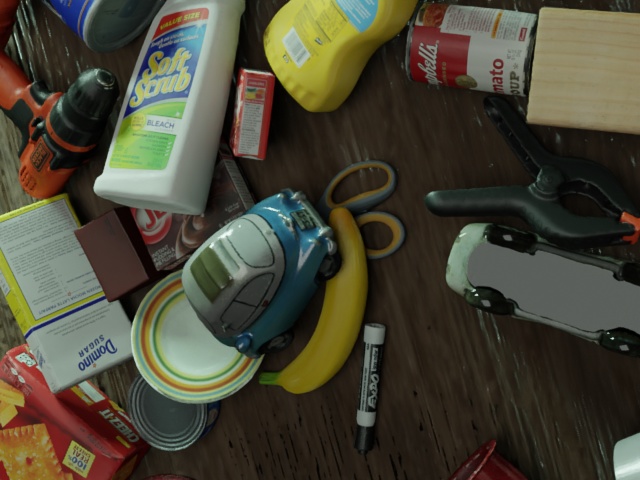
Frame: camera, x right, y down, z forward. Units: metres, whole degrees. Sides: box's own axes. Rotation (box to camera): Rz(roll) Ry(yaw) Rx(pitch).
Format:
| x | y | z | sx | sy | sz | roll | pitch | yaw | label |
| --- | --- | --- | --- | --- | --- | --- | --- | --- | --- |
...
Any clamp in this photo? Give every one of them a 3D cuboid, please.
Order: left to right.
| x | y | z | sx | sy | sz | roll | pitch | yaw | label |
| --- | --- | --- | --- | --- | --- | --- | --- | --- | --- |
| 0.183 | -0.051 | 0.871 | 0.171 | 0.039 | 0.120 | 19 | 75 | 12 | clamp |

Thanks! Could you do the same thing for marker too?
| x | y | z | sx | sy | sz | roll | pitch | yaw | label |
| --- | --- | --- | --- | --- | --- | --- | --- | --- | --- |
| 0.045 | 0.136 | 0.970 | 0.020 | 0.020 | 0.121 | 8 | 98 | 19 | marker |

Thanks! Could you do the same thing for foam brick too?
| x | y | z | sx | sy | sz | roll | pitch | yaw | label |
| --- | --- | --- | --- | --- | --- | --- | --- | --- | --- |
| -0.188 | 0.012 | 1.025 | 0.053 | 0.051 | 0.078 | -28 | 86 | 20 | foam brick |

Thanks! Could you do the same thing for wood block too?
| x | y | z | sx | sy | sz | roll | pitch | yaw | label |
| --- | --- | --- | --- | --- | --- | --- | --- | --- | --- |
| 0.273 | -0.124 | 0.820 | 0.206 | 0.090 | 0.090 | 8 | 99 | 19 | wood block |

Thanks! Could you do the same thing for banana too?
| x | y | z | sx | sy | sz | roll | pitch | yaw | label |
| --- | --- | --- | --- | --- | --- | --- | --- | --- | --- |
| 0.005 | 0.068 | 0.959 | 0.069 | 0.037 | 0.198 | 27 | 112 | 7 | banana |

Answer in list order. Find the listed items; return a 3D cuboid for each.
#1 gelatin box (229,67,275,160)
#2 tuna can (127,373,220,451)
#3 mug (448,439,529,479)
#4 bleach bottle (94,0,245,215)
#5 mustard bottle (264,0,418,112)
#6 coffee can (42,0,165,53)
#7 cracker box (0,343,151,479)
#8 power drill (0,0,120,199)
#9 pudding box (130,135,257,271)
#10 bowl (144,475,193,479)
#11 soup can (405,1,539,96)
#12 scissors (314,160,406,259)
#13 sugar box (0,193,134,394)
| x | y | z | sx | sy | sz | roll | pitch | yaw | label |
| --- | --- | --- | --- | --- | --- | --- | --- | --- | --- |
| -0.061 | -0.114 | 0.945 | 0.030 | 0.089 | 0.073 | 6 | 102 | -9 | gelatin box |
| -0.141 | 0.158 | 1.033 | 0.086 | 0.033 | 0.086 | 2 | 97 | 20 | tuna can |
| 0.143 | 0.238 | 0.916 | 0.081 | 0.093 | 0.117 | 42 | 139 | 6 | mug |
| -0.127 | -0.152 | 0.959 | 0.103 | 0.068 | 0.251 | 7 | 82 | 29 | bleach bottle |
| 0.030 | -0.200 | 0.885 | 0.192 | 0.058 | 0.096 | -47 | 62 | 39 | mustard bottle |
| -0.221 | -0.256 | 0.981 | 0.140 | 0.102 | 0.103 | 43 | 108 | 11 | coffee can |
| -0.290 | 0.234 | 1.076 | 0.164 | 0.072 | 0.214 | 39 | 108 | 13 | cracker box |
| -0.273 | -0.153 | 1.008 | 0.188 | 0.057 | 0.185 | 56 | 134 | 10 | power drill |
| -0.120 | -0.035 | 0.998 | 0.114 | 0.039 | 0.090 | -30 | 78 | 19 | pudding box |
| -0.152 | 0.316 | 1.044 | 0.162 | 0.055 | 0.162 | 2 | 97 | 19 | bowl |
| 0.129 | -0.158 | 0.881 | 0.102 | 0.068 | 0.068 | 11 | 100 | 18 | soup can |
| -0.006 | 0.001 | 0.976 | 0.202 | 0.016 | 0.096 | -33 | 84 | 21 | scissors |
| -0.252 | 0.051 | 1.032 | 0.176 | 0.093 | 0.048 | 65 | 151 | 2 | sugar box |
